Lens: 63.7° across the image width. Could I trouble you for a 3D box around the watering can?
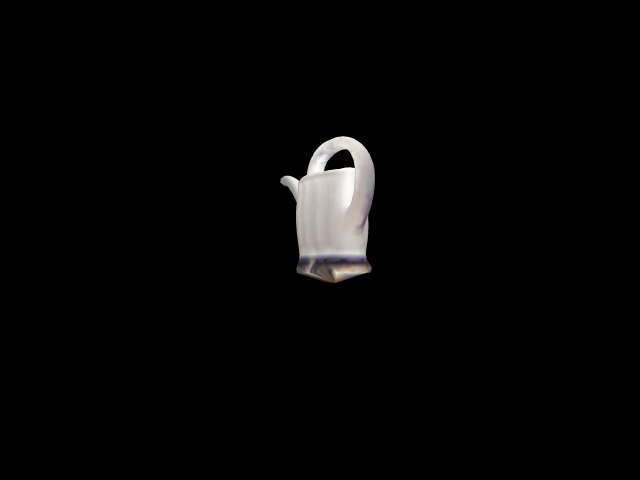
[{"bbox_3d":[0.003,-0.043,0.850,0.104,0.225,0.346,3,-6,-22],"label":"watering can"}]
